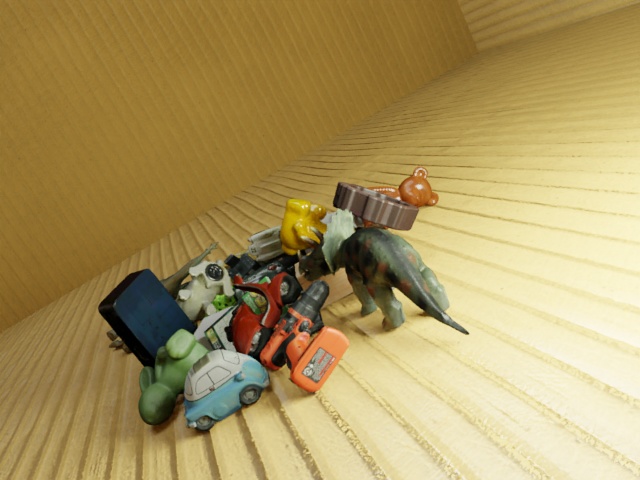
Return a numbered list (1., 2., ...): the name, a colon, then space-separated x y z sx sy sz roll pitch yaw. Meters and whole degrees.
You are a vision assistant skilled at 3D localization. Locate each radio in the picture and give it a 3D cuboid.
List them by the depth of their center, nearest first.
1. radio: -0.374 0.190 1.202 0.073 0.229 0.131 -17 25 40

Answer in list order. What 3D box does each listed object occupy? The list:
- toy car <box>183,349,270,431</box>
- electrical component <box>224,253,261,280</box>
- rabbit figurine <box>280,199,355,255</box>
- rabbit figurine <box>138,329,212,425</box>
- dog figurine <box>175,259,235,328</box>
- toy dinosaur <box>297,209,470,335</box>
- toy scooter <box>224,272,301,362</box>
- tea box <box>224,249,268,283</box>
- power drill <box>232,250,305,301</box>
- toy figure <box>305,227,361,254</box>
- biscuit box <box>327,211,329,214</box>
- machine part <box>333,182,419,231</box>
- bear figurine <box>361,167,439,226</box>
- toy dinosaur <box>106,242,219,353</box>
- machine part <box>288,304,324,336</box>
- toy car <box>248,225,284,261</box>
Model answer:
1. toy car: -0.176 0.244 0.927 0.162 0.102 0.109 -30 15 -10
2. electrical component: -0.197 0.073 1.376 0.075 0.048 0.119 -46 -23 -6
3. rabbit figurine: -0.002 -0.004 1.210 0.173 0.121 0.162 15 81 23
4. rabbit figurine: -0.296 0.270 1.037 0.159 0.121 0.170 -14 36 52
5. dog figurine: -0.308 0.148 1.340 0.190 0.121 0.172 -43 6 48
6. toy dinosaur: 0.100 0.041 0.921 0.131 0.192 0.405 -37 17 -21
7. toy scooter: -0.128 0.135 1.029 0.135 0.075 0.184 23 81 21
8. tea box: -0.188 0.068 1.540 0.170 0.068 0.098 -9 25 47
9. power drill: -0.100 0.089 1.311 0.232 0.085 0.207 -32 21 -14
10. toy figure: 0.043 0.012 1.307 0.180 0.082 0.089 -20 6 43
11. biscuit box: -0.051 -0.008 1.483 0.203 0.059 0.062 -29 -17 -26
12. machine part: 0.115 -0.068 1.112 0.179 0.179 0.056 -119 45 -74
13. bear figurine: 0.189 -0.087 1.302 0.196 0.120 0.132 -20 21 12
14. toy dinosaur: -0.450 0.171 1.505 0.471 0.105 0.198 -40 7 25
15. machine part: -0.035 0.159 1.063 0.084 0.039 0.139 -35 18 0
16. toy car: -0.088 -0.007 1.381 0.202 0.073 0.056 -22 10 -15
